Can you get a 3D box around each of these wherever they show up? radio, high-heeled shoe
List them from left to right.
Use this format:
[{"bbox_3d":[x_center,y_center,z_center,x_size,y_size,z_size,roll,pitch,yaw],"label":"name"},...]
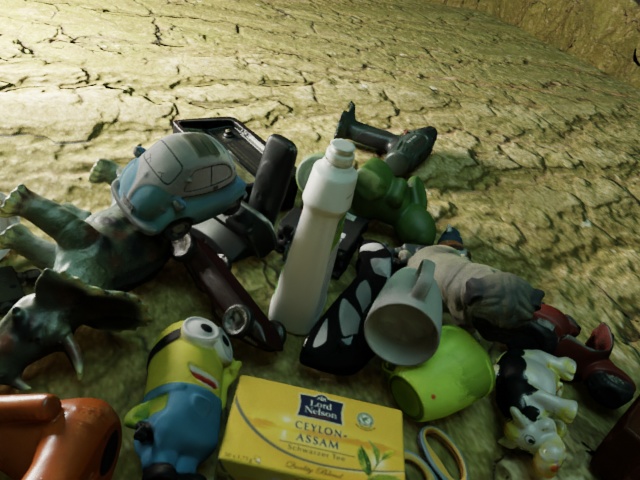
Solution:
[{"bbox_3d":[-0.144,-0.128,0.911,0.131,0.073,0.230,-17,47,-38],"label":"radio"},{"bbox_3d":[0.033,0.079,0.709,0.145,0.086,0.249,-8,30,-5],"label":"high-heeled shoe"}]

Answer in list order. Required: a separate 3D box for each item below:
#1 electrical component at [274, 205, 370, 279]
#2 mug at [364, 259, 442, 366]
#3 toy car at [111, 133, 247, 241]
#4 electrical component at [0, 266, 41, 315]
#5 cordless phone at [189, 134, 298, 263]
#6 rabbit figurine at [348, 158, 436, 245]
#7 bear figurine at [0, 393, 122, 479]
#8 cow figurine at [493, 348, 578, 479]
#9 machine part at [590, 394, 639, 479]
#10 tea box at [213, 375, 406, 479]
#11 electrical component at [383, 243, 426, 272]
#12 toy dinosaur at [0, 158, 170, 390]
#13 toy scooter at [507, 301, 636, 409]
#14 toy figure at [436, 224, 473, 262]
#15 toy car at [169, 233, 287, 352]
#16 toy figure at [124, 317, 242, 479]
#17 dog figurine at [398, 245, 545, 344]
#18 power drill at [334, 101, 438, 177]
[{"bbox_3d":[-0.002,-0.002,0.809,0.115,0.058,0.134,23,35,14],"label":"electrical component"},{"bbox_3d":[0.101,0.067,0.603,0.081,0.109,0.107,16,28,8],"label":"mug"},{"bbox_3d":[-0.157,-0.076,0.643,0.161,0.103,0.109,-21,63,-39],"label":"toy car"},{"bbox_3d":[-0.363,0.059,0.610,0.094,0.021,0.063,-15,46,-38],"label":"electrical component"},{"bbox_3d":[-0.110,-0.075,0.750,0.147,0.184,0.089,33,27,22],"label":"cordless phone"},{"bbox_3d":[0.121,-0.047,0.901,0.170,0.121,0.159,42,32,4],"label":"rabbit figurine"},{"bbox_3d":[-0.267,0.164,0.422,0.196,0.120,0.132,12,39,-3],"label":"bear figurine"},{"bbox_3d":[0.243,0.192,0.628,0.098,0.068,0.167,20,31,15],"label":"cow figurine"},{"bbox_3d":[0.422,0.265,0.584,0.201,0.087,0.201,-19,48,-41],"label":"machine part"},{"bbox_3d":[-0.008,0.202,0.514,0.170,0.068,0.098,12,35,-4],"label":"tea box"},{"bbox_3d":[0.133,0.026,0.819,0.102,0.078,0.045,3,59,-10],"label":"electrical component"},{"bbox_3d":[-0.251,0.007,0.653,0.192,0.131,0.405,41,25,-7],"label":"toy dinosaur"},{"bbox_3d":[0.345,0.138,0.738,0.184,0.075,0.135,34,39,19],"label":"toy scooter"},{"bbox_3d":[0.212,0.034,0.839,0.058,0.064,0.154,-9,36,4],"label":"toy figure"},{"bbox_3d":[-0.115,0.066,0.652,0.202,0.053,0.089,46,0,33],"label":"toy car"},{"bbox_3d":[-0.136,0.153,0.520,0.089,0.082,0.180,-12,42,11],"label":"toy figure"},{"bbox_3d":[0.171,0.052,0.662,0.172,0.190,0.121,23,79,13],"label":"dog figurine"},{"bbox_3d":[0.143,-0.224,1.165,0.207,0.086,0.232,28,38,4],"label":"power drill"}]
